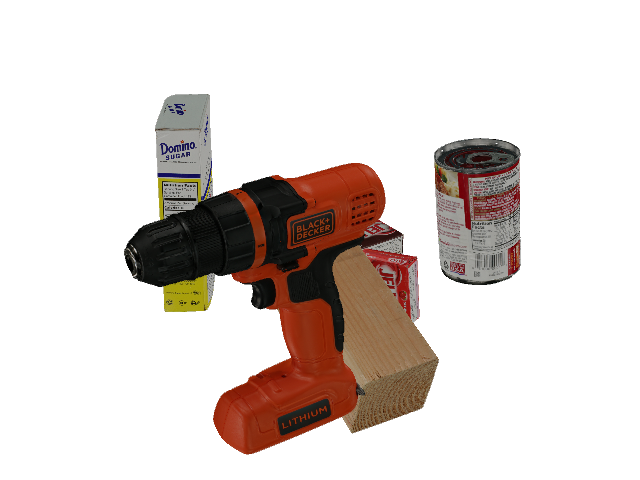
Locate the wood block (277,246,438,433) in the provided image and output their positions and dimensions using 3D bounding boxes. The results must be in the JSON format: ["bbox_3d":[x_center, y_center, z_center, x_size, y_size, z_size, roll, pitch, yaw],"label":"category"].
[{"bbox_3d":[0.030,0.089,1.142,0.090,0.090,0.206,-15,50,-23],"label":"wood block"}]

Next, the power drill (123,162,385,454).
[{"bbox_3d":[-0.038,0.049,0.718,0.184,0.188,0.057,-17,33,-27],"label":"power drill"}]

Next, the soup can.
[{"bbox_3d":[0.128,-0.023,0.864,0.068,0.102,0.068,-5,25,2],"label":"soup can"}]

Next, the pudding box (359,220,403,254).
[{"bbox_3d":[0.056,0.003,1.621,0.113,0.039,0.090,-20,31,-28],"label":"pudding box"}]

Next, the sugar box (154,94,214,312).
[{"bbox_3d":[-0.120,-0.033,0.952,0.048,0.176,0.093,-2,26,0],"label":"sugar box"}]

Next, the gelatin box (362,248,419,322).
[{"bbox_3d":[0.084,0.058,1.331,0.073,0.089,0.030,11,32,29],"label":"gelatin box"}]
